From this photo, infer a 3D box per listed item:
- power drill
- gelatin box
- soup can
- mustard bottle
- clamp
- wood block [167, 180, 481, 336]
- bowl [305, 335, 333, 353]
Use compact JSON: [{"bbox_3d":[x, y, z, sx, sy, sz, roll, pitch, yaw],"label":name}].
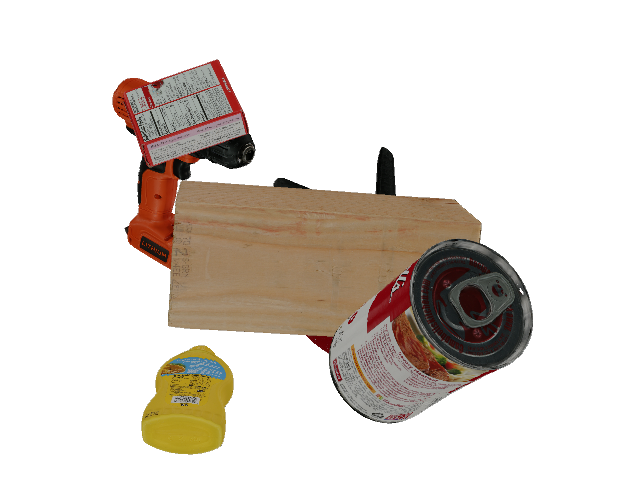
[{"bbox_3d":[-0.141,-0.060,1.101,0.185,0.188,0.057,29,37,33],"label":"power drill"},{"bbox_3d":[-0.113,-0.105,0.884,0.089,0.073,0.030,-21,-41,-7],"label":"gelatin box"},{"bbox_3d":[0.054,0.051,0.556,0.068,0.068,0.102,0,-24,-26],"label":"soup can"},{"bbox_3d":[-0.157,0.184,1.310,0.096,0.058,0.191,2,25,1],"label":"mustard bottle"},{"bbox_3d":[0.052,-0.020,1.207,0.164,0.210,0.036,-13,-38,-24],"label":"clamp"},{"bbox_3d":[-0.001,0.014,0.760,0.206,0.090,0.091,4,12,-6],"label":"wood block"},{"bbox_3d":[0.036,0.060,0.958,0.162,0.055,0.162,8,33,-6],"label":"bowl"}]
